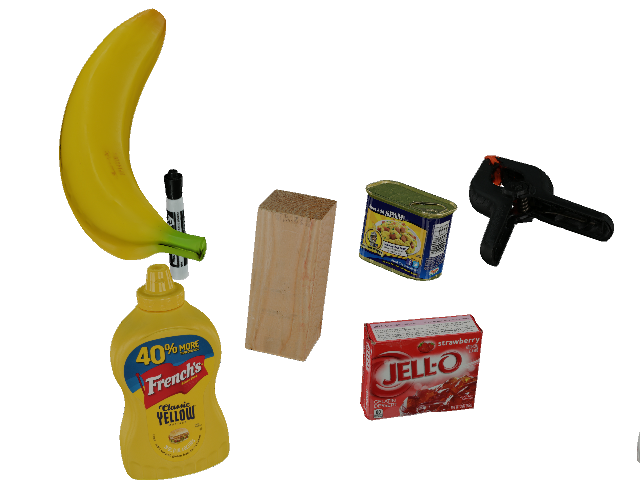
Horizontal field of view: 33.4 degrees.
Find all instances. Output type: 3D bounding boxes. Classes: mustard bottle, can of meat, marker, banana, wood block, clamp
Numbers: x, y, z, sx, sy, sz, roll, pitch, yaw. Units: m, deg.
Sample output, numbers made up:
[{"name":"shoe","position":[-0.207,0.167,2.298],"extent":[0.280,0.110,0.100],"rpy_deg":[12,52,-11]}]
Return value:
[{"name":"mustard bottle","position":[-0.134,0.112,0.938],"extent":[0.096,0.192,0.058],"rpy_deg":[-8,20,-16]},{"name":"can of meat","position":[0.095,-0.010,1.185],"extent":[0.102,0.084,0.057],"rpy_deg":[23,27,33]},{"name":"marker","position":[-0.147,-0.016,1.087],"extent":[0.020,0.121,0.020],"rpy_deg":[0,29,0]},{"name":"banana","position":[-0.110,-0.057,0.589],"extent":[0.069,0.198,0.037],"rpy_deg":[-5,-39,-13]},{"name":"wood block","position":[-0.041,0.046,1.457],"extent":[0.090,0.206,0.090],"rpy_deg":[11,22,10]},{"name":"clamp","position":[0.197,-0.034,0.994],"extent":[0.120,0.039,0.171],"rpy_deg":[-3,33,-1]}]

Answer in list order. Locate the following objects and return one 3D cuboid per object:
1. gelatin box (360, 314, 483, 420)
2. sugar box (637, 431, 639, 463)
[{"name":"gelatin box","position":[0.077,0.098,0.823],"extent":[0.089,0.073,0.030],"rpy_deg":[-4,29,-11]},{"name":"sugar box","position":[0.301,0.150,0.718],"extent":[0.048,0.093,0.176],"rpy_deg":[-15,30,-37]}]
